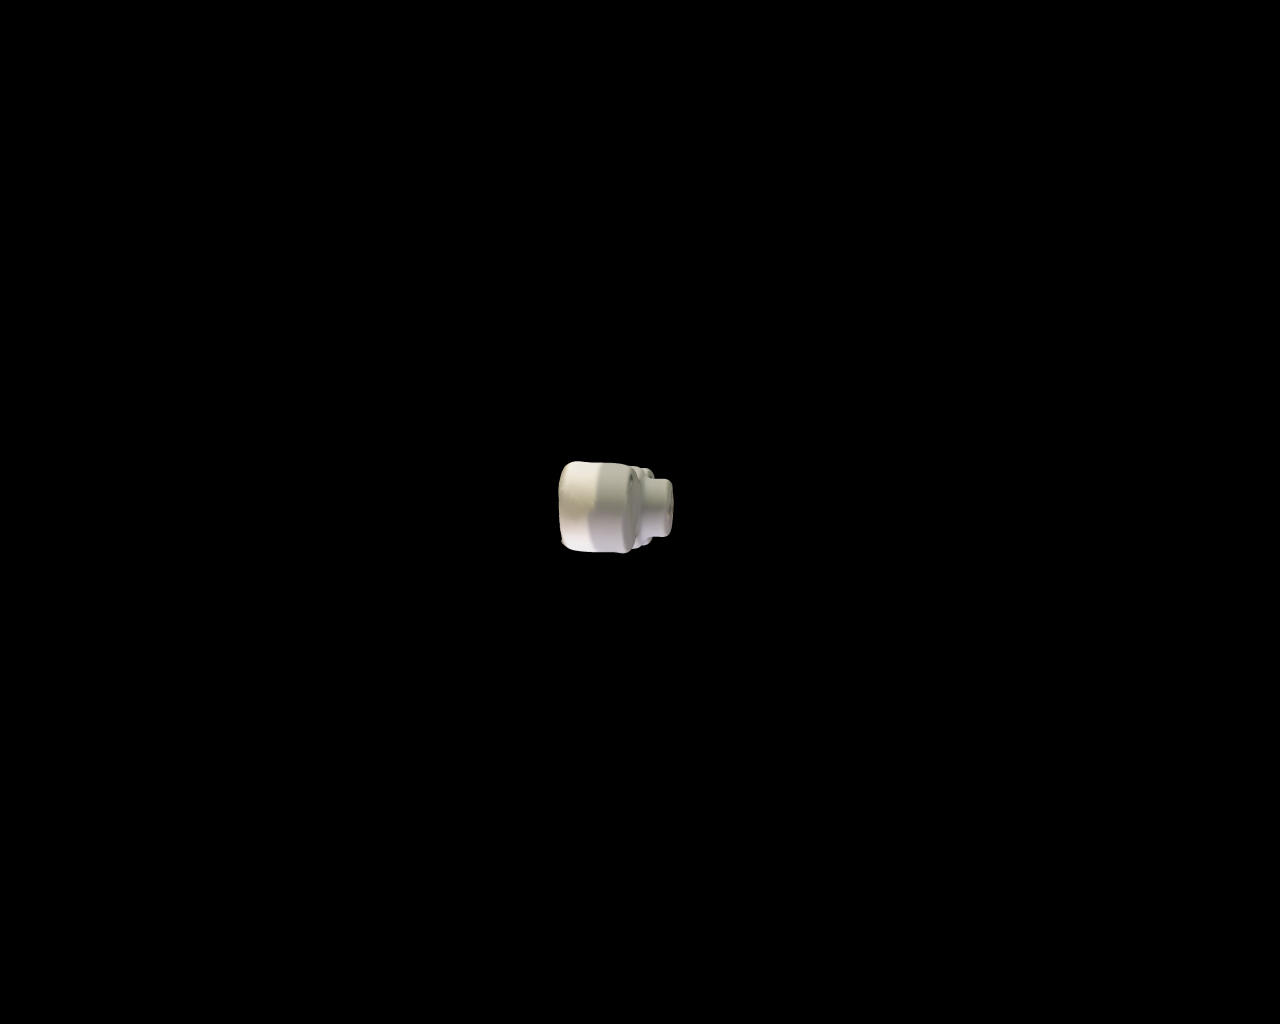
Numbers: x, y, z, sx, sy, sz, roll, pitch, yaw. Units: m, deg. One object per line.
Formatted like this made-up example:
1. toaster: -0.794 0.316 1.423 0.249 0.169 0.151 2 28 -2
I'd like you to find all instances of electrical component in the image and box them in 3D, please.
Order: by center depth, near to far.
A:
1. electrical component: 0.001 -0.003 0.650 0.074 0.052 0.138 0 0 8
